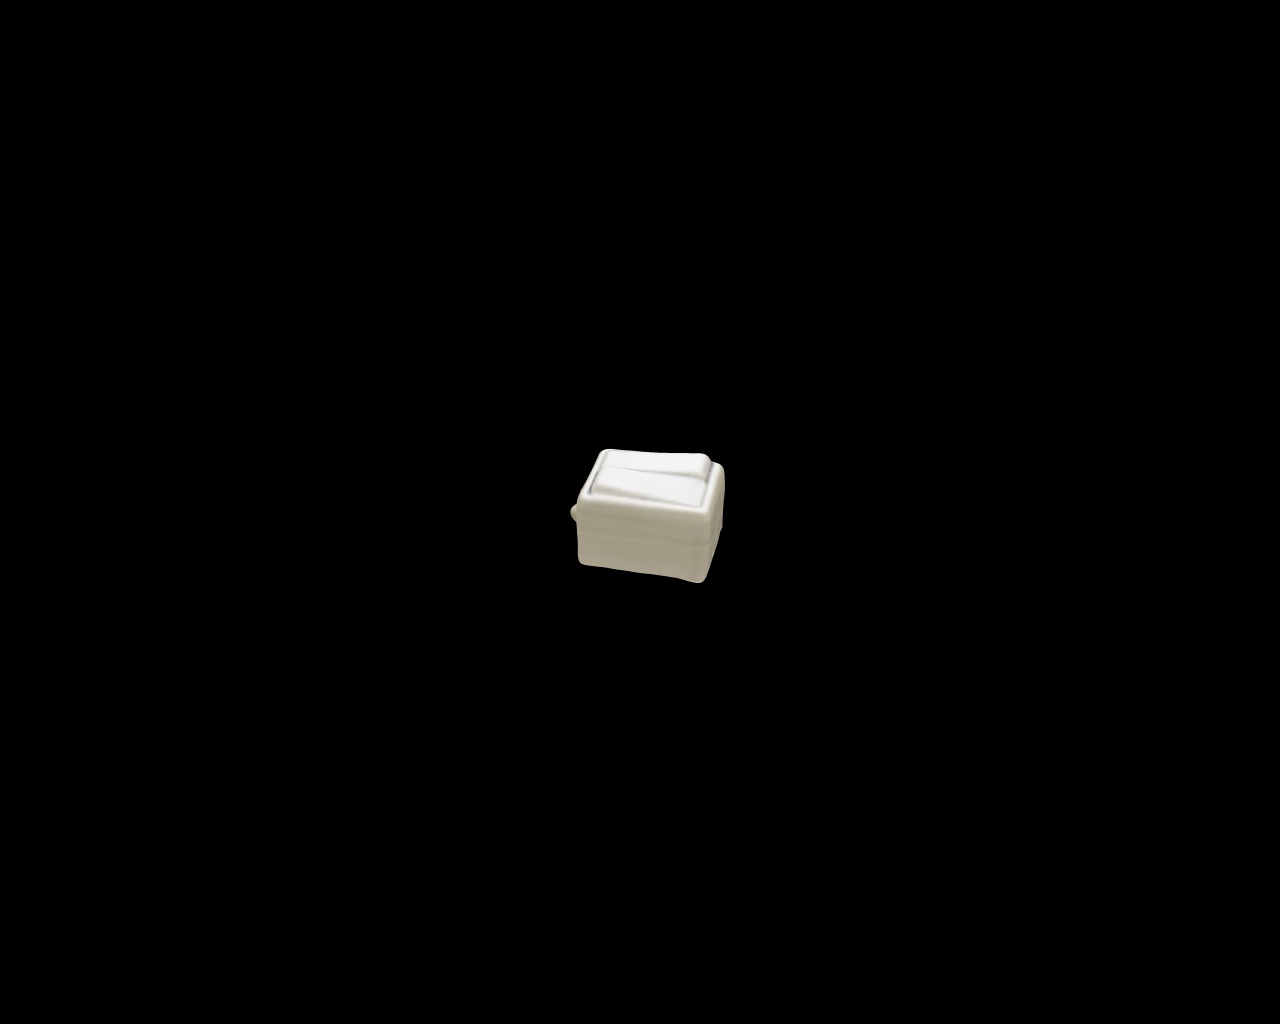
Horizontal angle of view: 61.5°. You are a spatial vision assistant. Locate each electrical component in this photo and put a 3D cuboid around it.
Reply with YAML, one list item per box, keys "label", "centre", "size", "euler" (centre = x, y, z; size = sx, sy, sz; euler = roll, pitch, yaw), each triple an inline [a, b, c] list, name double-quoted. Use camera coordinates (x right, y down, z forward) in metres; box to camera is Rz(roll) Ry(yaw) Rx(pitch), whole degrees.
- label: "electrical component"
  centre: [0.001, -0.003, 0.650]
  size: [0.096, 0.061, 0.062]
  euler: [8, 36, 11]
